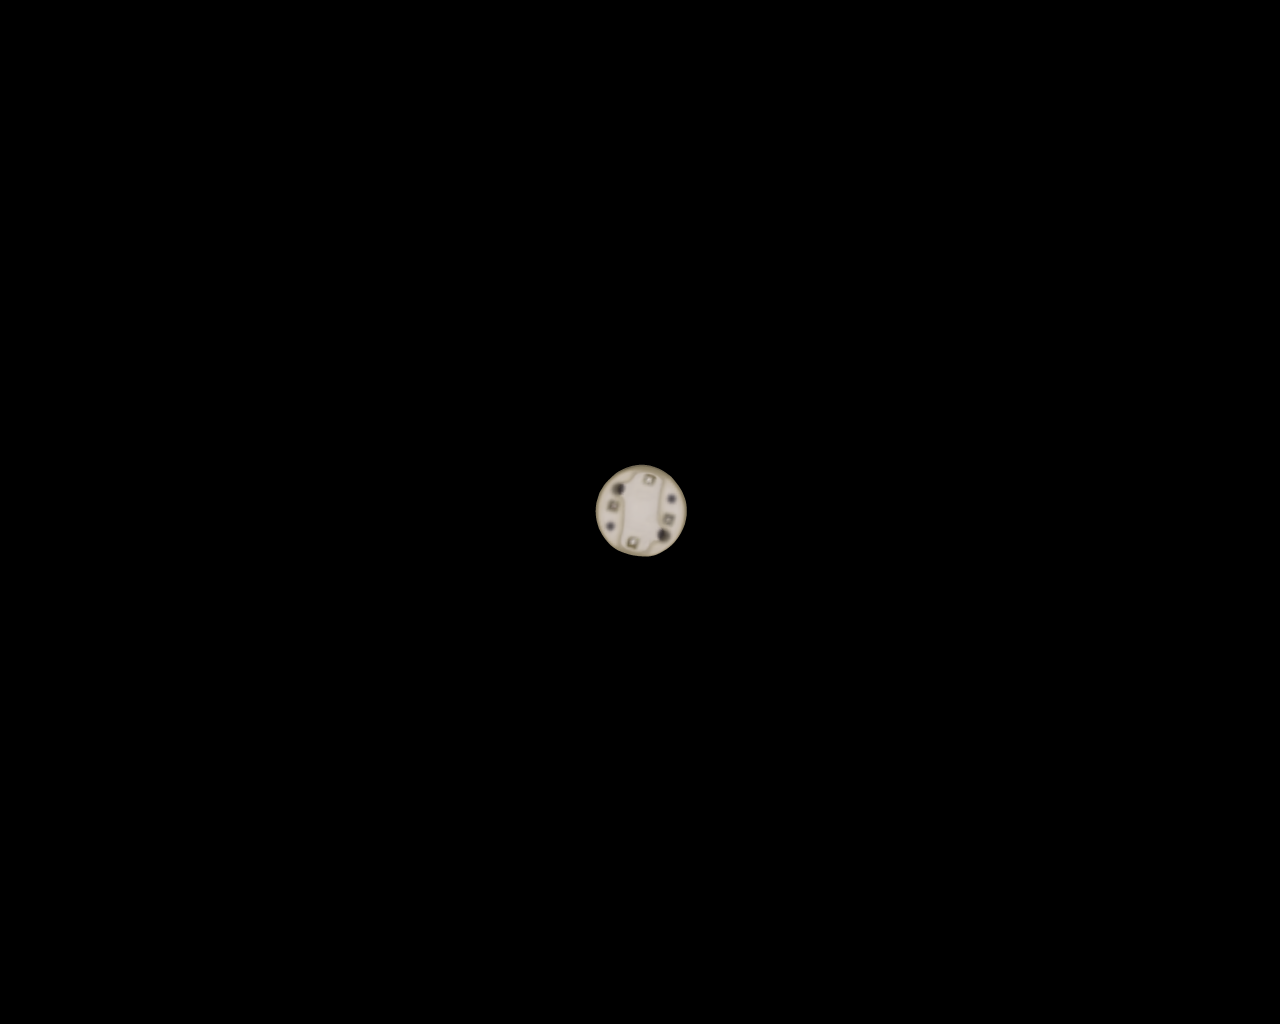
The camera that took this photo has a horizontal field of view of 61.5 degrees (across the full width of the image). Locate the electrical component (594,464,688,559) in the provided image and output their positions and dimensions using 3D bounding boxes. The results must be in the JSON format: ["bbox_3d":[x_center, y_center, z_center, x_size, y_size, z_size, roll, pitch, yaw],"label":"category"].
[{"bbox_3d":[0.001,-0.003,0.650,0.055,0.055,0.047,0,8,0],"label":"electrical component"}]
